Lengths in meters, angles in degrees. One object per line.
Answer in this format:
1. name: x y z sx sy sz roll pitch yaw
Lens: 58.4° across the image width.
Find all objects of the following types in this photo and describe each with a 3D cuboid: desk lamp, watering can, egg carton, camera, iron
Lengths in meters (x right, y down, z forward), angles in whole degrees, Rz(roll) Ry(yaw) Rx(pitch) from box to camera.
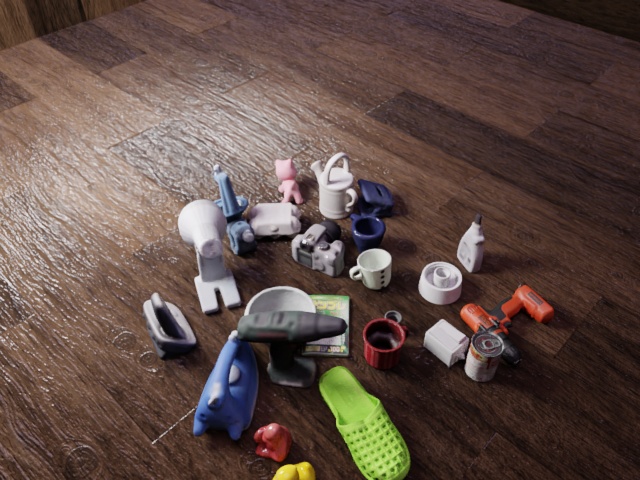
1. desk lamp: -0.269 0.034 1.413 0.118 0.214 0.202 -15 45 -14
2. watering can: 0.040 -0.165 1.630 0.172 0.194 0.101 19 47 20
3. egg carton: -0.127 -0.051 1.604 0.150 0.069 0.107 -2 44 -2
4. camera: 0.014 0.005 1.520 0.142 0.101 0.137 23 49 23
5. iron: -0.192 0.280 1.207 0.118 0.141 0.258 4 44 5

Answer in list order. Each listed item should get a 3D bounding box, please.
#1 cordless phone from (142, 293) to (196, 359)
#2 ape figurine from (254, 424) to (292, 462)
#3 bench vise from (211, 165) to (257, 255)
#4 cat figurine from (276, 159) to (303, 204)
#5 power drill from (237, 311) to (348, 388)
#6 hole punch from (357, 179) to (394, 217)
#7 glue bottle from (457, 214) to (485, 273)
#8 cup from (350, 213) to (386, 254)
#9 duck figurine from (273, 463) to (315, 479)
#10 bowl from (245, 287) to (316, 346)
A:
1. cordless phone: -0.354 0.165 1.298 0.094 0.185 0.147 -25 49 -23
2. ape figurine: -0.091 0.391 1.126 0.076 0.092 0.077 -23 48 -21
3. bench vise: -0.227 -0.085 1.532 0.206 0.220 0.122 30 52 28
4. cat figurine: -0.094 -0.184 1.708 0.067 0.118 0.127 -11 45 -11
5. power drill: -0.056 0.224 1.215 0.229 0.208 0.075 5 44 6
6. hole punch: 0.161 -0.126 1.663 0.101 0.091 0.108 -10 44 -9
7. glue bottle: 0.394 0.001 1.467 0.037 0.173 0.078 -15 45 -14
8. cup: 0.120 -0.011 1.540 0.092 0.095 0.117 -29 50 -26
9. duck figurine: -0.055 0.450 1.068 0.105 0.086 0.077 -33 52 -29
10. bowl: -0.091 0.193 1.345 0.167 0.075 0.167 0 44 1
